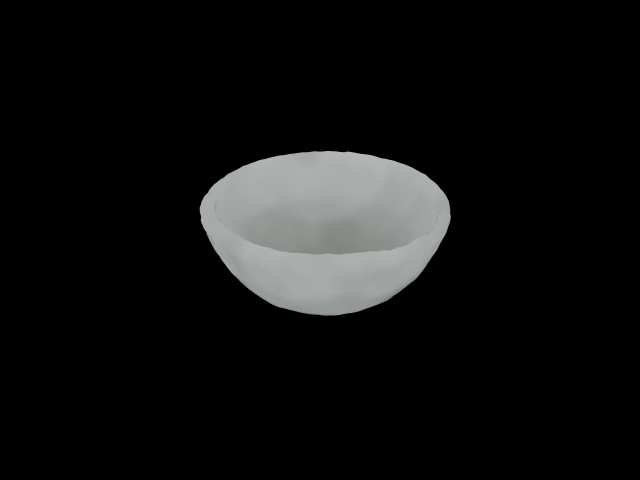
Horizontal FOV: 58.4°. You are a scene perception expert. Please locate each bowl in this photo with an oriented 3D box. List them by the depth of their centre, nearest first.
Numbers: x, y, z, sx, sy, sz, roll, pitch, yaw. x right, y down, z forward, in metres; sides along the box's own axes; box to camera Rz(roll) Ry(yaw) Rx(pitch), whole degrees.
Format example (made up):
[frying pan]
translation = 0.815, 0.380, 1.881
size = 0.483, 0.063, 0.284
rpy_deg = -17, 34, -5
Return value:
[bowl]
translation = 0.004, 0.001, 0.400
size = 0.167, 0.075, 0.167
rpy_deg = 0, 31, 0
